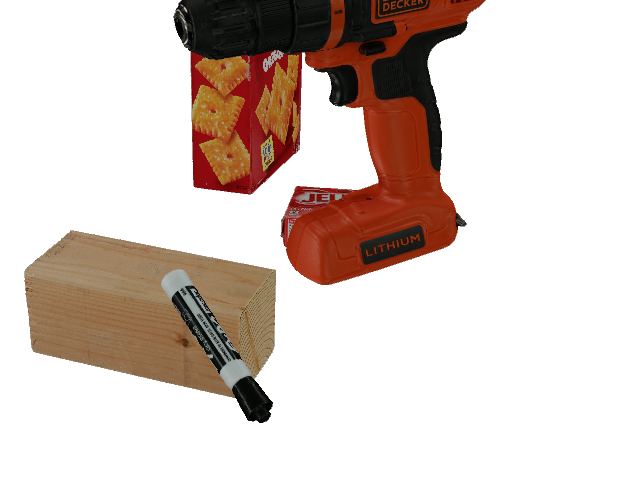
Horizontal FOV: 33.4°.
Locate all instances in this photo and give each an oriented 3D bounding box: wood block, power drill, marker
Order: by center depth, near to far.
[{"bbox_3d":[0.014,-0.071,0.602,0.184,0.188,0.057,-16,32,-21],"label":"power drill"},{"bbox_3d":[-0.066,0.068,0.685,0.020,0.020,0.121,0,44,-49],"label":"marker"},{"bbox_3d":[-0.153,0.065,0.970,0.206,0.091,0.090,11,29,15],"label":"wood block"}]

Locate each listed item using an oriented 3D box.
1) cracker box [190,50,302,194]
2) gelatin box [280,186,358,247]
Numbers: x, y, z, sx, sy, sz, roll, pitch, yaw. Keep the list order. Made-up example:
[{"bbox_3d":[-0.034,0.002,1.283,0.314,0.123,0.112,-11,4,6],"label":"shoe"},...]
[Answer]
[{"bbox_3d":[-0.069,-0.172,1.066,0.072,0.214,0.164,8,22,14],"label":"cracker box"},{"bbox_3d":[0.017,-0.018,0.863,0.089,0.030,0.073,4,23,6],"label":"gelatin box"}]
